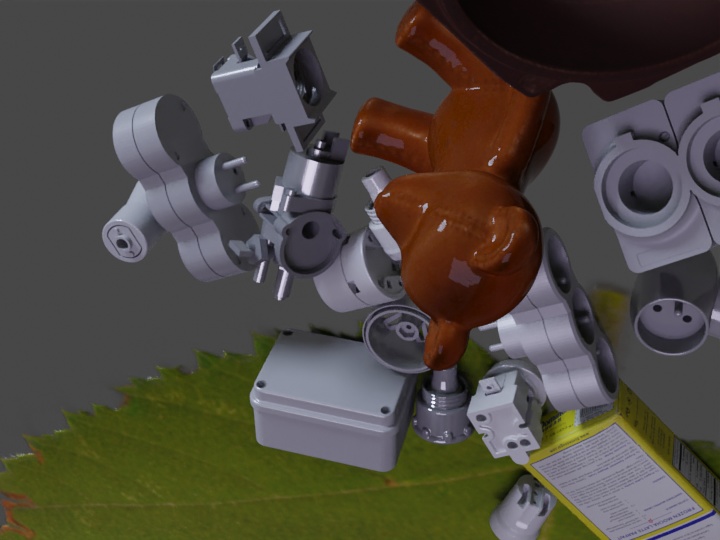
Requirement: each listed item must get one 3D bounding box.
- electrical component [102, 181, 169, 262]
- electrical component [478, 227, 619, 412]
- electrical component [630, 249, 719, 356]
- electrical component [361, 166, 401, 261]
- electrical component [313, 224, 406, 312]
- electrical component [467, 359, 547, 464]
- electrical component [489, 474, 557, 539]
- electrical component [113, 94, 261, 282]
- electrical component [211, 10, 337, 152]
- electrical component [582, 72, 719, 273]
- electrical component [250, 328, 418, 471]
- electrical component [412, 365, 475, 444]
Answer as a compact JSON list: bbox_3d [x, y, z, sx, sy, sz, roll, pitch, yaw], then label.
[{"bbox_3d":[-0.155,-0.035,0.768,0.044,0.065,0.044,10,125,14],"label":"electrical component"},{"bbox_3d":[0.118,0.039,0.734,0.074,0.052,0.138,-16,118,28],"label":"electrical component"},{"bbox_3d":[0.213,0.019,0.670,0.079,0.077,0.043,20,128,5],"label":"electrical component"},{"bbox_3d":[0.024,-0.040,0.717,0.043,0.043,0.062,-22,113,31],"label":"electrical component"},{"bbox_3d":[0.000,0.000,0.748,0.047,0.055,0.055,-19,116,34],"label":"electrical component"},{"bbox_3d":[0.108,0.097,0.777,0.048,0.055,0.066,-19,116,30],"label":"electrical component"},{"bbox_3d":[0.129,0.189,0.847,0.040,0.040,0.046,26,123,0],"label":"electrical component"},{"bbox_3d":[-0.104,-0.058,0.743,0.074,0.052,0.138,-14,118,27],"label":"electrical component"},{"bbox_3d":[-0.057,-0.118,0.690,0.064,0.042,0.081,-7,121,28],"label":"electrical component"},{"bbox_3d":[0.212,-0.064,0.599,0.150,0.062,0.089,-21,87,30],"label":"electrical component"},{"bbox_3d":[-0.018,0.095,0.807,0.113,0.078,0.057,10,130,13],"label":"electrical component"},{"bbox_3d":[0.063,0.095,0.800,0.048,0.048,0.062,7,120,15],"label":"electrical component"}]
